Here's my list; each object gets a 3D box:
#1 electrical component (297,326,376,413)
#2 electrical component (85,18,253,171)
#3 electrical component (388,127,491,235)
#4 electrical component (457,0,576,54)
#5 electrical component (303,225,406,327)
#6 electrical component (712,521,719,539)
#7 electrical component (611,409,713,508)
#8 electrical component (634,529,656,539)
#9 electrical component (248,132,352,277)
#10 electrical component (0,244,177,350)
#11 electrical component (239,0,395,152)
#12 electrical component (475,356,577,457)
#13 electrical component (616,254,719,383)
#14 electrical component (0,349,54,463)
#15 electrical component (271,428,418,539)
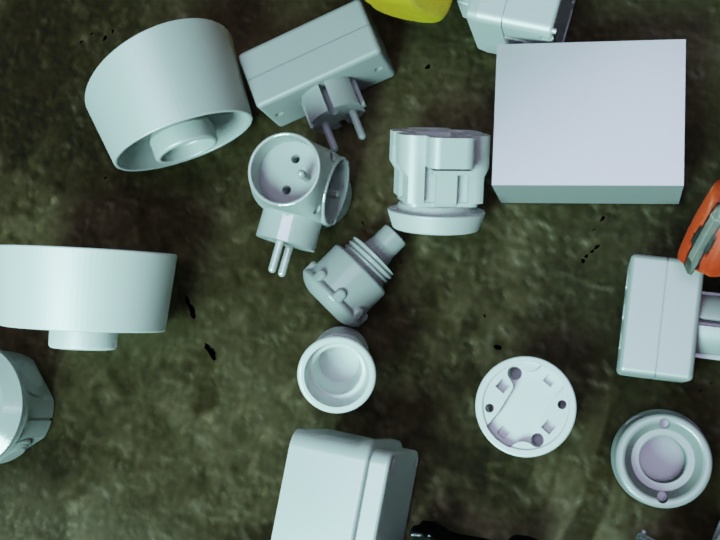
[{"bbox_3d":[-0.012,0.055,0.633,0.044,0.065,0.044,0,97,1],"label":"electrical component"},{"bbox_3d":[-0.117,-0.103,0.664,0.099,0.099,0.064,-22,84,10],"label":"electrical component"},{"bbox_3d":[0.046,-0.052,0.633,0.058,0.078,0.057,0,102,-8],"label":"electrical component"},{"bbox_3d":[0.100,-0.180,0.641,0.061,0.062,0.096,15,86,15],"label":"electrical component"},{"bbox_3d":[0.000,0.000,0.650,0.062,0.048,0.048,-45,75,-3],"label":"electrical component"},{"bbox_3d":[0.223,0.150,0.575,0.062,0.043,0.043,27,89,14],"label":"electrical component"},{"bbox_3d":[0.167,0.104,0.593,0.055,0.047,0.055,-2,82,13],"label":"electrical component"},{"bbox_3d":[0.168,0.184,0.573,0.096,0.062,0.061,25,89,16],"label":"electrical component"},{"bbox_3d":[-0.039,-0.035,0.646,0.044,0.077,0.079,15,86,15],"label":"electrical component"},{"bbox_3d":[-0.168,0.018,0.657,0.108,0.108,0.060,2,89,14],"label":"electrical component"},{"bbox_3d":[-0.020,-0.111,0.667,0.083,0.047,0.075,-23,78,9],"label":"electrical component"},{"bbox_3d":[0.096,0.078,0.613,0.055,0.047,0.055,-2,82,13],"label":"electrical component"},{"bbox_3d":[0.186,0.030,0.599,0.077,0.047,0.065,7,84,12],"label":"electrical component"},{"bbox_3d":[-0.242,0.087,0.691,0.080,0.051,0.080,-2,82,13],"label":"electrical component"},{"bbox_3d":[-0.010,0.150,0.613,0.057,0.078,0.113,9,85,17],"label":"electrical component"}]
